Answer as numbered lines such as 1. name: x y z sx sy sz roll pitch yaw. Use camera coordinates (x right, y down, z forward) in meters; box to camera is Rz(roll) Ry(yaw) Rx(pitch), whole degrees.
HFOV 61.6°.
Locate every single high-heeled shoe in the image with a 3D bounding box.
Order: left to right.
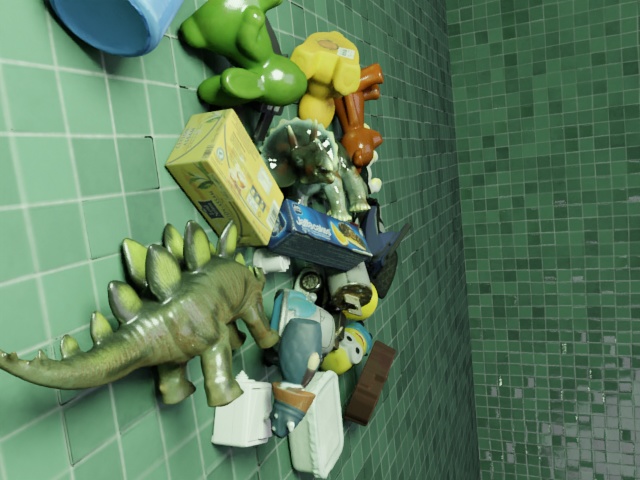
1. high-heeled shoe: 0.114 0.016 1.210 0.145 0.086 0.248 119 -27 -74

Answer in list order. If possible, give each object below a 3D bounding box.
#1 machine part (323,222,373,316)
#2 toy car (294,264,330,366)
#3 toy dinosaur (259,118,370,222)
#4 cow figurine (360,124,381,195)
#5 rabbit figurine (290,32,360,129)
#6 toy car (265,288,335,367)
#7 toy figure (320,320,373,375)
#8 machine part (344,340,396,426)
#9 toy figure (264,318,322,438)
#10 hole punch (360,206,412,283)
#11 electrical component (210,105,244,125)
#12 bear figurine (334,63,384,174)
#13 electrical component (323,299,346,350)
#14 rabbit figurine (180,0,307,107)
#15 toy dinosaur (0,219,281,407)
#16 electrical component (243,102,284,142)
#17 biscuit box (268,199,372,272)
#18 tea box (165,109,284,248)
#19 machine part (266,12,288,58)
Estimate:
1. machine part: 0.044 0.044 1.000 0.243 0.079 0.079 -105 171 -45
2. toy car: -0.022 0.140 0.936 0.073 0.056 0.202 60 32 -57
3. toy dinosaur: 0.007 -0.128 0.972 0.405 0.131 0.192 -38 119 -71
4. cow figurine: 0.084 -0.177 1.210 0.098 0.068 0.167 -31 115 -57
5. rabbit figurine: -0.003 -0.280 0.974 0.162 0.122 0.173 -93 -168 -50
6. toy car: -0.029 0.145 0.813 0.161 0.103 0.109 102 -2 -62
7. toy figure: 0.054 0.215 1.072 0.089 0.082 0.180 -60 168 11
8. machine part: 0.108 0.303 1.135 0.179 0.056 0.179 22 90 -79
9. toy figure: -0.031 0.181 0.704 0.064 0.058 0.154 -174 -86 -74
10. hole punch: 0.106 0.008 1.054 0.116 0.092 0.142 -57 178 -25
11. electrical component: -0.130 -0.176 0.764 0.063 0.021 0.094 36 54 -62
12. bear figurine: 0.089 -0.243 1.115 0.120 0.132 0.196 82 -11 -79
13. electrical component: 0.017 0.153 0.997 0.045 0.078 0.102 54 40 -44
14. rabbit figurine: -0.087 -0.243 0.709 0.170 0.121 0.159 49 64 -22
15. toy dinosaur: -0.151 0.082 0.596 0.471 0.105 0.198 -43 119 -72
16. electrical component: -0.087 -0.216 0.827 0.075 0.048 0.119 -20 136 -63
17. biscuit box: -0.002 -0.003 0.858 0.202 0.063 0.059 18 46 -50
18. tea box: -0.120 -0.077 0.718 0.169 0.068 0.098 61 34 -43
19. machine part: -0.084 -0.304 0.870 0.084 0.039 0.138 -64 145 -40
